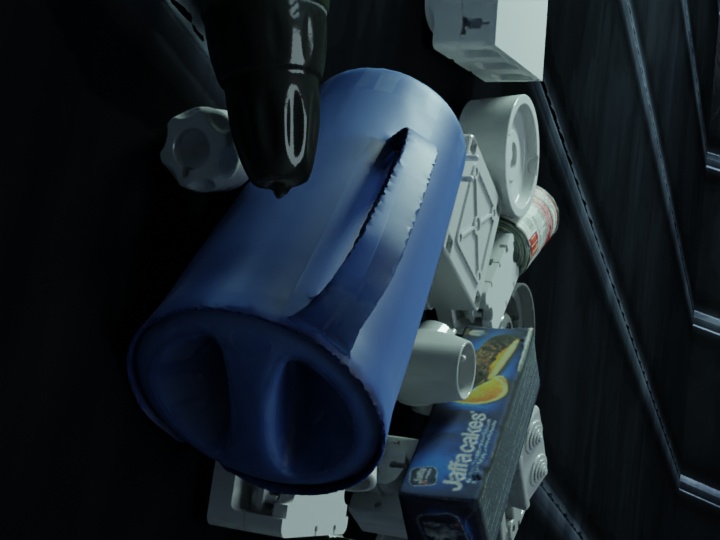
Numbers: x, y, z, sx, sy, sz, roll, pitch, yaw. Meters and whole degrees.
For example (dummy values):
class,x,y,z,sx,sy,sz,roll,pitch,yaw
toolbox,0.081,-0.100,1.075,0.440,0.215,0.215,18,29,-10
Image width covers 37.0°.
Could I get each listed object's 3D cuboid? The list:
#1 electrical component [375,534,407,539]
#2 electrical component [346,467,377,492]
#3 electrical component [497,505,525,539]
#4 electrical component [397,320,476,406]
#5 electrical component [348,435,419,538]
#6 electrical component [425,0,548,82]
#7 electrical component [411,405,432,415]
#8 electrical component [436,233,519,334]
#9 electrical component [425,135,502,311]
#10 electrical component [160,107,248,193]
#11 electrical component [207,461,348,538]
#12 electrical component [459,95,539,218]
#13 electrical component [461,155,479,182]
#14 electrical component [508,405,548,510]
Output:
class,x,y,z,sx,sy,sz,roll,pitch,yaw
electrical component,0.032,0.287,0.829,0.186,0.060,0.105,-60,145,-45
electrical component,-0.004,0.115,0.748,0.044,0.044,0.065,64,33,-48
electrical component,0.120,0.218,1.015,0.095,0.059,0.053,-52,139,-52
electrical component,0.050,0.064,0.815,0.079,0.077,0.044,-48,135,-55
electrical component,0.021,0.152,0.799,0.076,0.047,0.065,64,38,-48
electrical component,0.112,-0.220,0.928,0.150,0.062,0.089,5,89,-66
electrical component,0.062,0.095,0.896,0.040,0.040,0.046,-9,107,-65
electrical component,0.098,0.011,0.941,0.089,0.056,0.050,-61,145,-44
electrical component,0.068,-0.037,0.866,0.108,0.056,0.108,56,44,-54
electrical component,-0.072,-0.062,0.564,0.062,0.043,0.043,-10,103,-67
electrical component,-0.048,0.127,0.631,0.089,0.056,0.050,27,69,-65
electrical component,0.116,-0.102,0.958,0.108,0.060,0.108,4,90,-66
electrical component,0.049,-0.076,0.793,0.047,0.077,0.065,59,41,-52
electrical component,0.116,0.154,0.952,0.048,0.100,0.099,-45,135,-38
